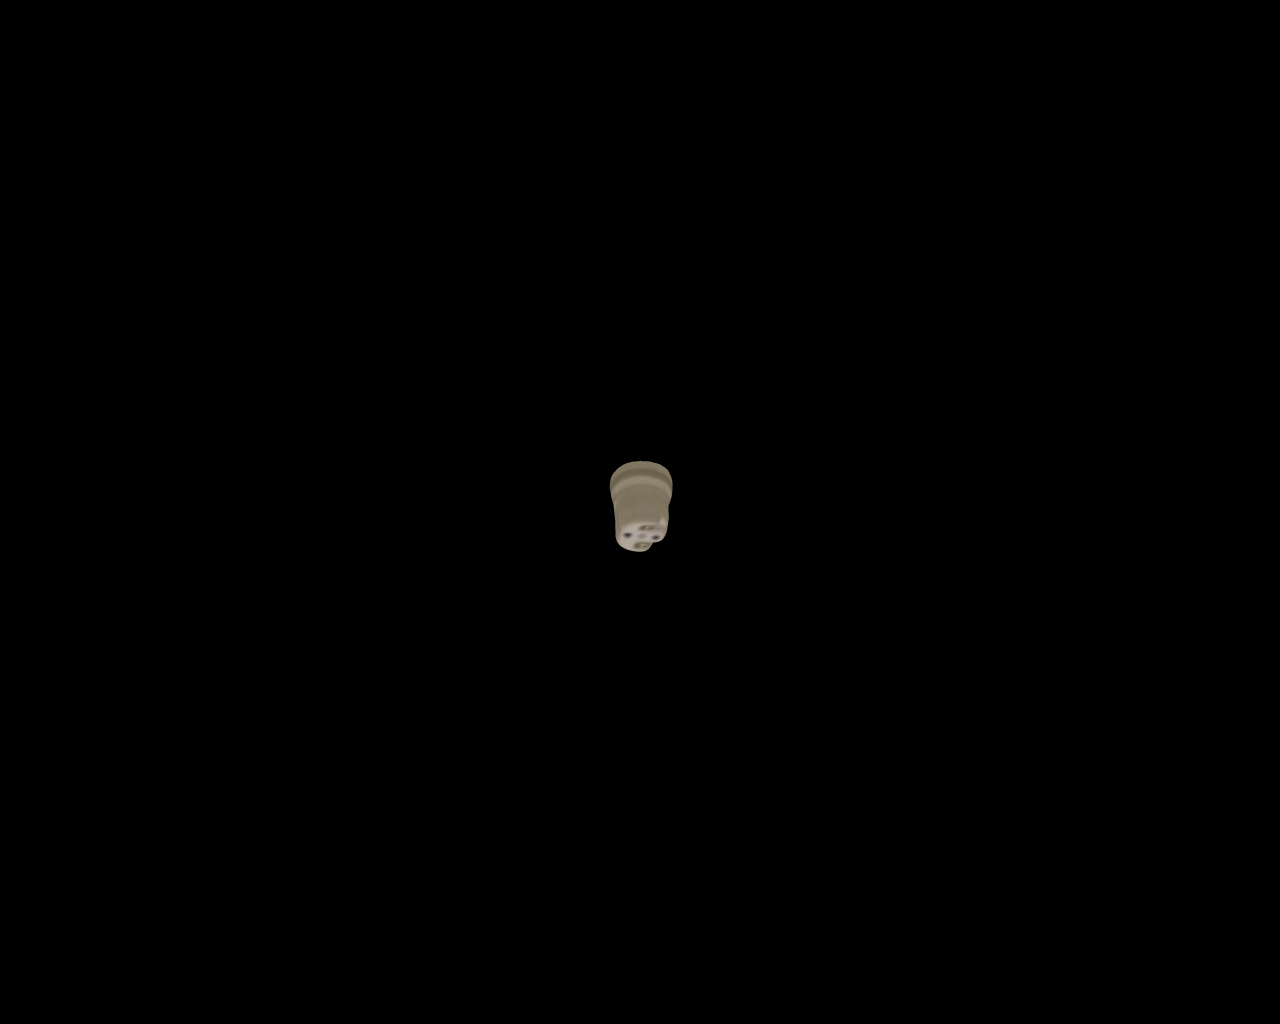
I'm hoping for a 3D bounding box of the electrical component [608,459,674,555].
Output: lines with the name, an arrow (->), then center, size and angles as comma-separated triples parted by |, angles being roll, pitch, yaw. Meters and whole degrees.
electrical component -> 0.001, -0.003, 0.650 | 0.040, 0.046, 0.040 | 0, -39, 0
